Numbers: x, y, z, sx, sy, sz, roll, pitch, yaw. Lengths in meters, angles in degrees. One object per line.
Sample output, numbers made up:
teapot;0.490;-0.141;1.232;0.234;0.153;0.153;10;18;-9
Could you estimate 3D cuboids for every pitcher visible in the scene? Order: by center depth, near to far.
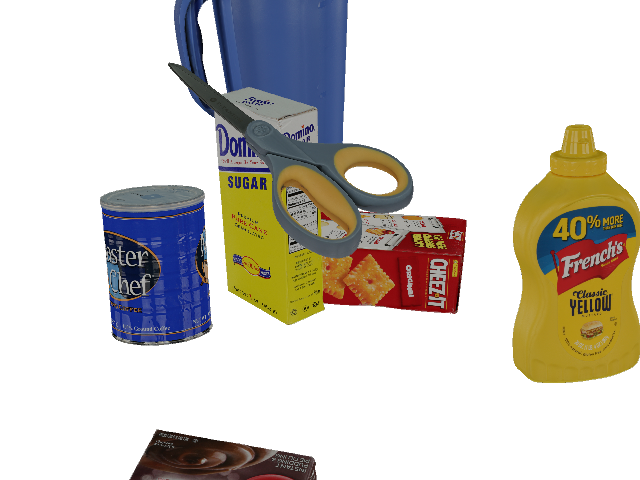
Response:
pitcher;-0.045;-0.168;1.032;0.149;0.243;0.145;6;37;11

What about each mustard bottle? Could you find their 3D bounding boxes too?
mustard bottle;0.193;0.008;0.803;0.096;0.192;0.058;-6;16;-9

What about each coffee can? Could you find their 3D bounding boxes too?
coffee can;-0.163;0.022;1.069;0.103;0.140;0.103;-2;13;0

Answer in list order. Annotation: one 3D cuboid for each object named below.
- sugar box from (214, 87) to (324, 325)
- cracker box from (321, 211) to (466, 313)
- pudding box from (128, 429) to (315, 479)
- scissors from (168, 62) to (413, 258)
sugar box;-0.042;-0.029;0.870;0.048;0.176;0.093;-22;29;-33
cracker box;0.046;0.019;1.149;0.214;0.072;0.164;5;15;9
pudding box;-0.067;0.169;0.674;0.113;0.039;0.090;6;30;12
scissors;-0.016;-0.065;0.671;0.096;0.016;0.202;-18;50;-19
